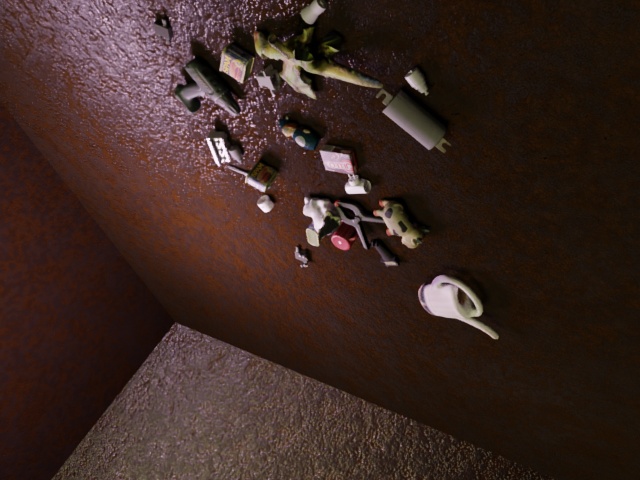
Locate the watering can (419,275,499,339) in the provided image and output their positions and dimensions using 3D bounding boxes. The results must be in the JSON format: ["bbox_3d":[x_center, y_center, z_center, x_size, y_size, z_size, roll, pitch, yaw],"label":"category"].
[{"bbox_3d":[0.503,0.250,1.895,0.223,0.106,0.342,-6,130,48],"label":"watering can"}]

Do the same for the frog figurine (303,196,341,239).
[{"bbox_3d":[0.006,-0.097,1.921,0.162,0.123,0.134,-127,28,-47],"label":"frog figurine"}]

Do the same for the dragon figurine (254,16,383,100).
[{"bbox_3d":[-0.024,-0.479,1.443,0.411,0.123,0.240,35,166,3],"label":"dragon figurine"}]
